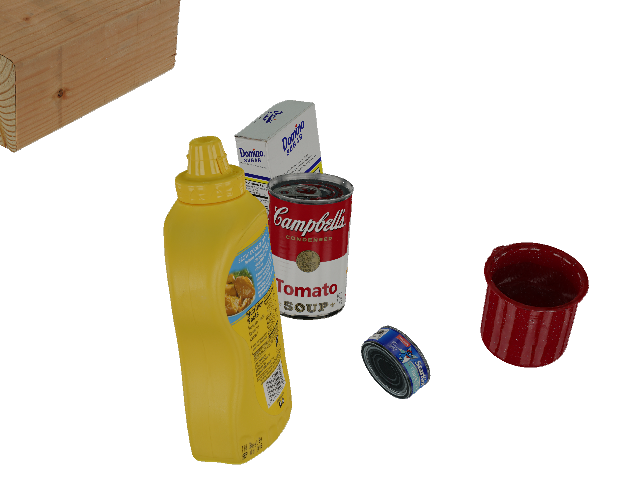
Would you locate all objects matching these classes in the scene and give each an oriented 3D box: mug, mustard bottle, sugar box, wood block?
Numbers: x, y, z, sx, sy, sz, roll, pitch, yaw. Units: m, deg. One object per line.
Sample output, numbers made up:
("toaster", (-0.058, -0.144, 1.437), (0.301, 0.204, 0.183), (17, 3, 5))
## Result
("mug", (0.187, 0.055, 0.986), (0.093, 0.081, 0.117), (-14, 42, -18))
("mustard bottle", (-0.058, 0.031, 0.646), (0.058, 0.192, 0.096), (2, 22, 19))
("sugar box", (-0.036, -0.046, 1.090), (0.048, 0.176, 0.093), (10, 34, 30))
("wood block", (-0.226, -0.172, 0.951), (0.090, 0.091, 0.205), (29, 41, 21))

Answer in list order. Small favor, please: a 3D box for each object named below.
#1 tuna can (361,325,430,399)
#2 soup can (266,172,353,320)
("tuna can", (0.088, 0.146, 1.272), (0.033, 0.086, 0.086), (-35, 17, -26))
("soup can", (-0.011, 0.004, 0.854), (0.068, 0.102, 0.068), (3, 22, -1))
